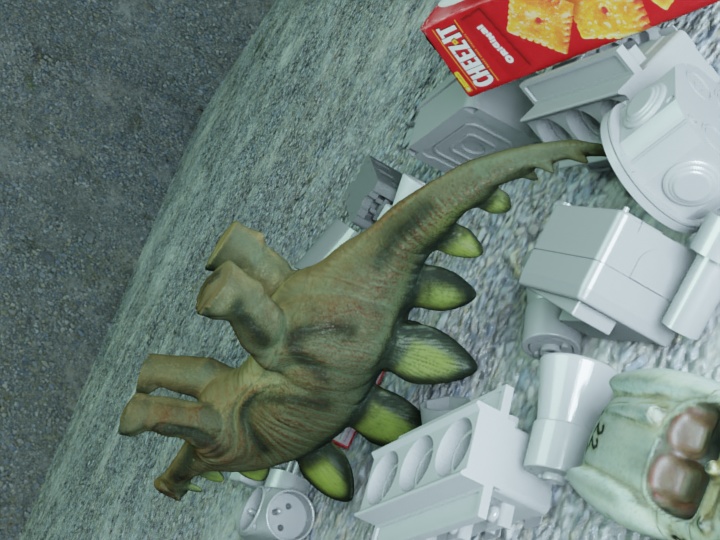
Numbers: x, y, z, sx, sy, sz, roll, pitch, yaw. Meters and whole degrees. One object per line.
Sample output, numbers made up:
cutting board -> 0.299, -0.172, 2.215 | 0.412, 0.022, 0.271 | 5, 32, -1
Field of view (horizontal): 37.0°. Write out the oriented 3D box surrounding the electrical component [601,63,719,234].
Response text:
electrical component -> 0.170, -0.064, 0.565 | 0.051, 0.080, 0.080 | -41, 26, 40

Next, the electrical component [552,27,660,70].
electrical component -> 0.163, -0.146, 0.772 | 0.083, 0.047, 0.076 | -61, 16, 5

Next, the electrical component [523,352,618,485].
electrical component -> 0.111, 0.082, 0.577 | 0.044, 0.044, 0.065 | -26, 44, 64

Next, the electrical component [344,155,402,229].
electrical component -> 0.024, -0.067, 1.054 | 0.050, 0.056, 0.089 | -57, 17, 17

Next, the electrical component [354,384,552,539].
electrical component -> 0.057, 0.125, 0.631 | 0.121, 0.063, 0.078 | -38, 29, 54

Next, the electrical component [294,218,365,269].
electrical component -> 0.000, 0.000, 0.944 | 0.064, 0.099, 0.099 | -55, 17, 2

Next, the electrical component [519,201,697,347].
electrical component -> 0.134, 0.004, 0.596 | 0.061, 0.062, 0.096 | -63, 16, -2

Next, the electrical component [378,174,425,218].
electrical component -> 0.046, -0.054, 0.986 | 0.055, 0.045, 0.045 | -60, 16, 9

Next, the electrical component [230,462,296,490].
electrical component -> -0.074, 0.164, 0.992 | 0.076, 0.047, 0.083 | -19, 45, 66

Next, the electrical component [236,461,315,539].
electrical component -> -0.068, 0.197, 0.926 | 0.077, 0.044, 0.079 | -32, 33, 60

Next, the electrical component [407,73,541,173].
electrical component -> 0.099, -0.122, 0.876 | 0.113, 0.078, 0.057 | -30, 39, 61

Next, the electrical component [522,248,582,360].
electrical component -> 0.118, 0.023, 0.652 | 0.044, 0.044, 0.065 | -40, 32, 52

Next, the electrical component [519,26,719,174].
electrical component -> 0.161, -0.105, 0.671 | 0.063, 0.078, 0.121 | -45, 13, -13
